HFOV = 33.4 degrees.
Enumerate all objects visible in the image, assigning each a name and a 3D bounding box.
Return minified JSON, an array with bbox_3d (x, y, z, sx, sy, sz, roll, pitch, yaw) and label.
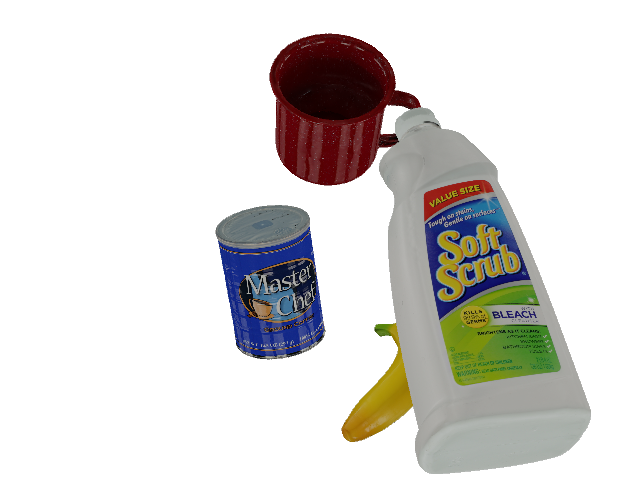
[{"bbox_3d":[0.019,-0.096,0.817,0.117,0.093,0.081,3,-36,-2],"label":"mug"},{"bbox_3d":[-0.054,0.045,1.175,0.103,0.140,0.103,-7,23,3],"label":"coffee can"},{"bbox_3d":[0.082,0.016,0.670,0.102,0.251,0.068,-4,-37,-13],"label":"bleach bottle"},{"bbox_3d":[0.069,0.115,0.926,0.070,0.037,0.197,-27,12,20],"label":"banana"}]
